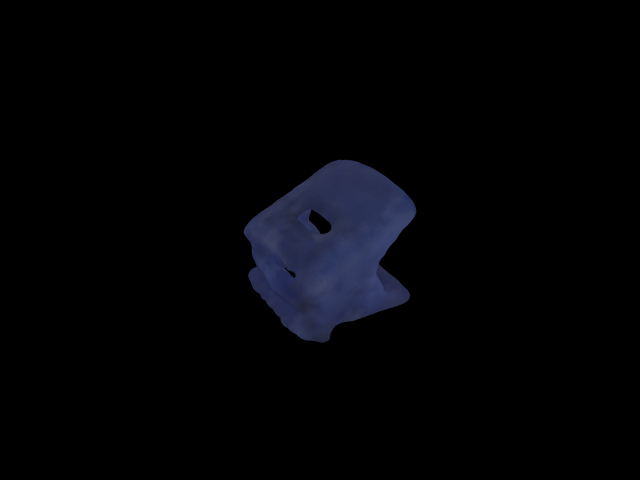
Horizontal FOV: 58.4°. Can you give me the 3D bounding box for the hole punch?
[{"bbox_3d":[0.004,0.001,0.400,0.101,0.091,0.108,-15,32,-27],"label":"hole punch"}]
